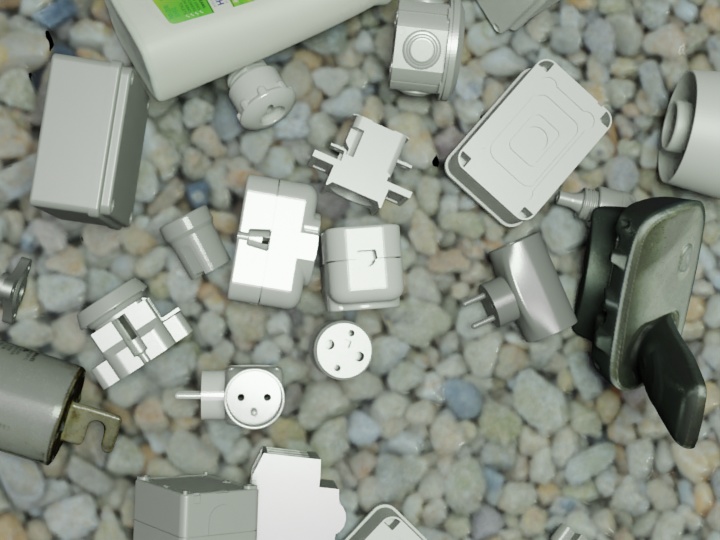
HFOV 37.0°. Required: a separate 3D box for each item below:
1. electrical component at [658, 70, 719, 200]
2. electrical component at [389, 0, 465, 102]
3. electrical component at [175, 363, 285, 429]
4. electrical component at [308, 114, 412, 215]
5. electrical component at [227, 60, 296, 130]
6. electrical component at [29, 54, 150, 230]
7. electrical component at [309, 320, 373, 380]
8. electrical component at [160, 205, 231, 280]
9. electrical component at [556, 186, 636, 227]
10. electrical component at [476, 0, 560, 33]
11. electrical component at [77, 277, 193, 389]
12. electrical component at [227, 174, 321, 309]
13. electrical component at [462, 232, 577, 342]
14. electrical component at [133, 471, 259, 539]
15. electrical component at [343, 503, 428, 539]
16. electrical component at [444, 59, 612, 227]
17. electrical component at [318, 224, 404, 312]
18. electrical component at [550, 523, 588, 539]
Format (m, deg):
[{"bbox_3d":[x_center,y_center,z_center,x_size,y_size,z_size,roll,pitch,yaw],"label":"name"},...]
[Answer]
[{"bbox_3d":[0.273,-0.107,0.840,0.064,0.099,0.099,11,86,0],"label":"electrical component"},{"bbox_3d":[0.051,-0.171,0.824,0.051,0.080,0.080,6,87,-1],"label":"electrical component"},{"bbox_3d":[-0.097,0.092,0.796,0.079,0.077,0.043,1,88,-6],"label":"electrical component"},{"bbox_3d":[0.004,-0.082,0.834,0.081,0.042,0.063,23,81,-6],"label":"electrical component"},{"bbox_3d":[-0.082,-0.142,0.826,0.048,0.048,0.062,-30,73,-7],"label":"electrical component"},{"bbox_3d":[-0.193,-0.089,0.777,0.056,0.109,0.108,8,87,-4],"label":"electrical component"},{"bbox_3d":[-0.015,0.060,0.818,0.045,0.055,0.045,0,87,-7],"label":"electrical component"},{"bbox_3d":[-0.124,-0.020,0.817,0.040,0.040,0.046,-28,97,-7],"label":"electrical component"},{"bbox_3d":[0.187,-0.051,0.857,0.061,0.035,0.035,14,86,-4],"label":"electrical component"},{"bbox_3d":[0.125,-0.236,0.819,0.057,0.113,0.078,-33,92,-10],"label":"electrical component"},{"bbox_3d":[-0.173,0.043,0.799,0.078,0.058,0.057,-34,95,-7],"label":"electrical component"},{"bbox_3d":[-0.064,-0.020,0.816,0.059,0.054,0.095,10,87,-6],"label":"electrical component"},{"bbox_3d":[0.119,0.020,0.841,0.079,0.044,0.077,-23,90,-7],"label":"electrical component"},{"bbox_3d":[-0.124,0.183,0.784,0.062,0.096,0.061,4,87,-36],"label":"electrical component"},{"bbox_3d":[0.033,0.242,0.815,0.113,0.057,0.078,45,84,-3],"label":"electrical component"},{"bbox_3d":[0.130,-0.098,0.841,0.078,0.057,0.113,42,84,-4],"label":"electrical component"},{"bbox_3d":[0.000,0.000,0.802,0.054,0.095,0.059,-4,88,-7],"label":"electrical component"},{"bbox_3d":[0.166,0.240,0.837,0.066,0.048,0.055,41,76,-3],"label":"electrical component"}]
